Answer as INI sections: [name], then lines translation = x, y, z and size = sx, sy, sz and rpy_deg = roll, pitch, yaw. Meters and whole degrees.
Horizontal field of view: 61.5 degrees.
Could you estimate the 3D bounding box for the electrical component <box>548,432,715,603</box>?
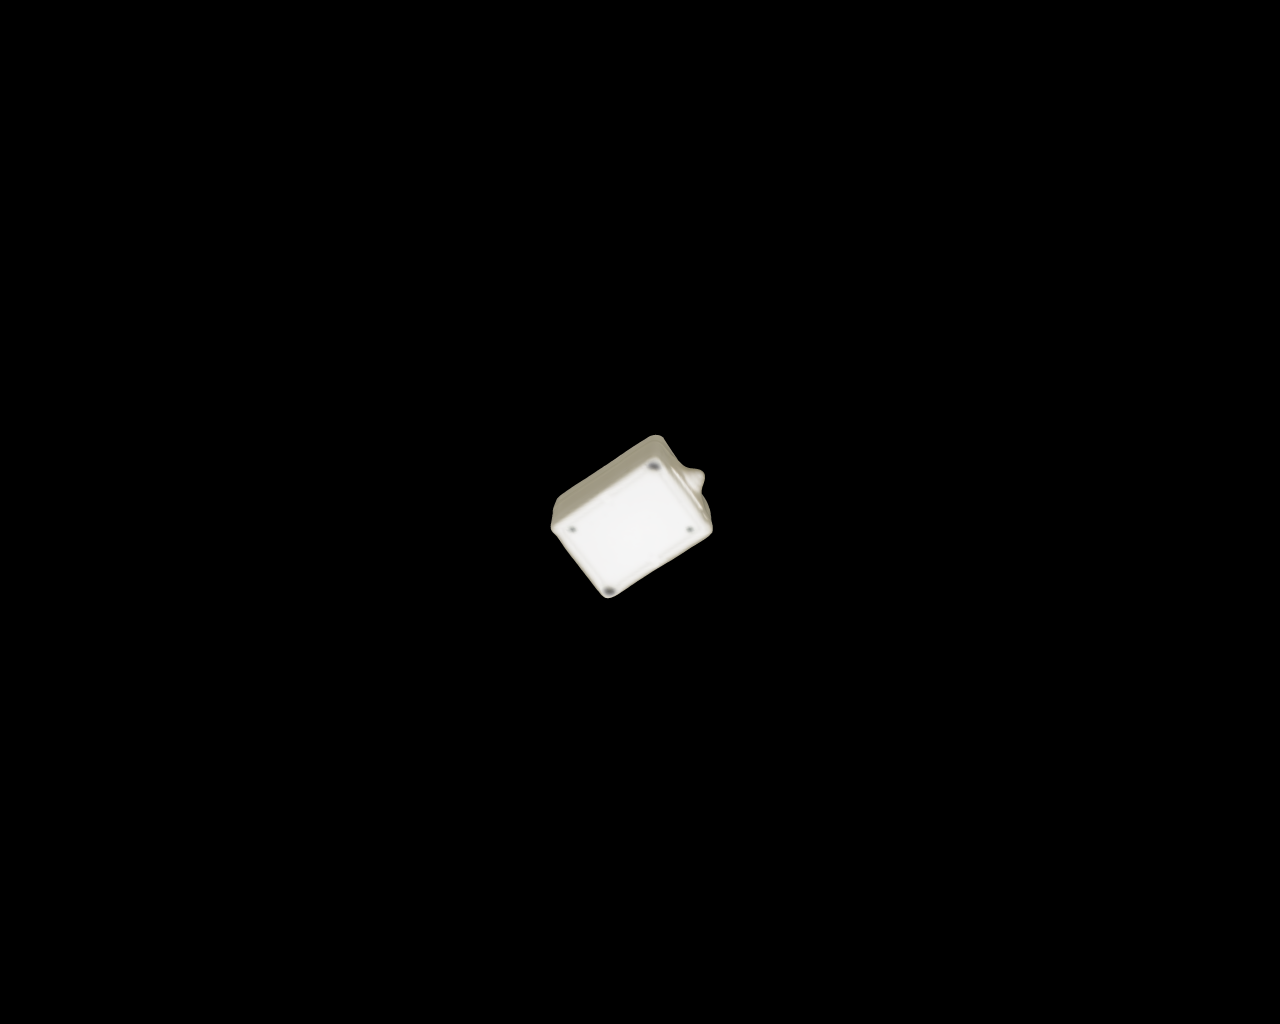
[electrical component]
translation = 0.001, -0.003, 0.650
size = 0.096, 0.061, 0.061
rpy_deg = -33, 16, 11
